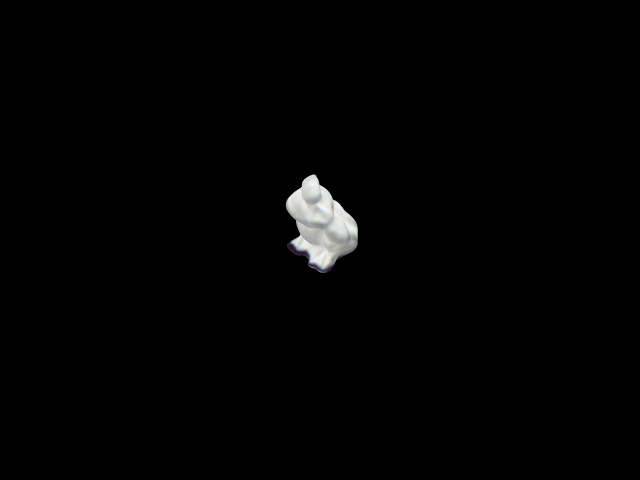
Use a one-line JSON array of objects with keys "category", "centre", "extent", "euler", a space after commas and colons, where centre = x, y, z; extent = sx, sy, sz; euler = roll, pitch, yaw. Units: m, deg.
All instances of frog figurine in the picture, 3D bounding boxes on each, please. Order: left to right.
[{"category": "frog figurine", "centre": [0.003, -0.043, 0.850], "extent": [0.123, 0.156, 0.140], "euler": [-9, 33, -13]}]
